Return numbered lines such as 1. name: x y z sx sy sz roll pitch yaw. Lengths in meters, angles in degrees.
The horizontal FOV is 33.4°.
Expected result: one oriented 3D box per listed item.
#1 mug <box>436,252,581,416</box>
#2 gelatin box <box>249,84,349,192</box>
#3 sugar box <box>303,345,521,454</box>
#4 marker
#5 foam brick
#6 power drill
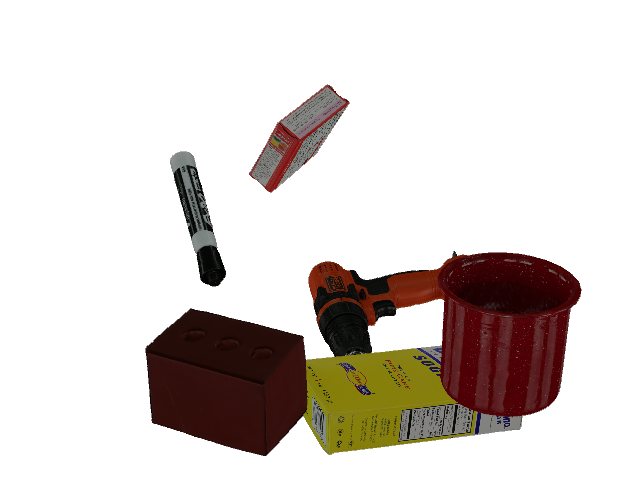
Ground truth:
1. mug: 0.122 0.059 0.725 0.093 0.081 0.117 -1 25 -4
2. gelatin box: -0.020 -0.094 0.975 0.089 0.030 0.073 -45 -7 -44
3. sugar box: 0.074 0.130 0.906 0.176 0.048 0.093 -7 25 -17
4. marker: -0.090 -0.016 0.785 0.020 0.121 0.020 -13 -36 -10
5. foam brick: -0.053 0.080 0.610 0.078 0.051 0.052 12 27 22
6. power drill: 0.087 0.072 1.155 0.187 0.057 0.184 -4 28 -8
